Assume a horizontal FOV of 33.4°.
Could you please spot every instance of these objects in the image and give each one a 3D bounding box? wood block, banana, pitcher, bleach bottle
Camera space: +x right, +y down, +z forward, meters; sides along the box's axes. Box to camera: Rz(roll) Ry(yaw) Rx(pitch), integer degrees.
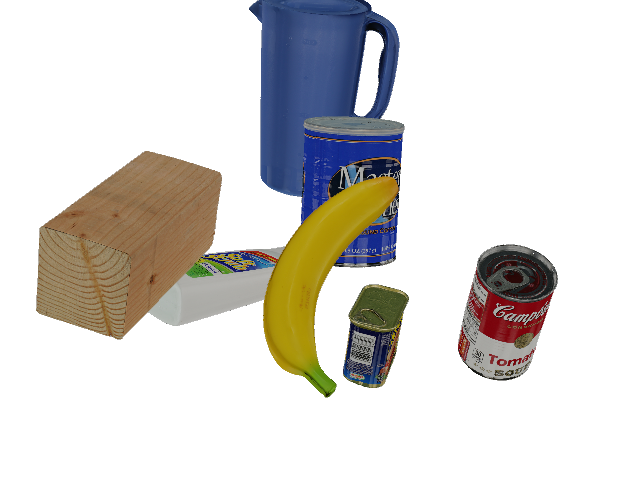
[{"bbox_3d":[-0.178,-0.002,1.023,0.090,0.091,0.205,17,28,11],"label":"wood block"},{"bbox_3d":[0.002,0.023,0.783,0.069,0.197,0.037,20,-33,-1],"label":"banana"},{"bbox_3d":[-0.004,-0.180,1.317,0.144,0.243,0.149,-10,29,-28],"label":"pitcher"},{"bbox_3d":[-0.110,0.046,1.393,0.250,0.068,0.103,-13,28,-42],"label":"bleach bottle"}]

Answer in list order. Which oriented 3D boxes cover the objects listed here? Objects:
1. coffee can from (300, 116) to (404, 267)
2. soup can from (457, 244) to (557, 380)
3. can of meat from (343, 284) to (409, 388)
[{"bbox_3d":[0.031,-0.052,1.101,0.103,0.140,0.103,2,13,-1],"label":"coffee can"},{"bbox_3d":[0.159,0.063,0.922,0.068,0.102,0.068,4,41,-3],"label":"soup can"},{"bbox_3d":[0.064,0.113,1.259,0.057,0.084,0.102,14,26,11],"label":"can of meat"}]
